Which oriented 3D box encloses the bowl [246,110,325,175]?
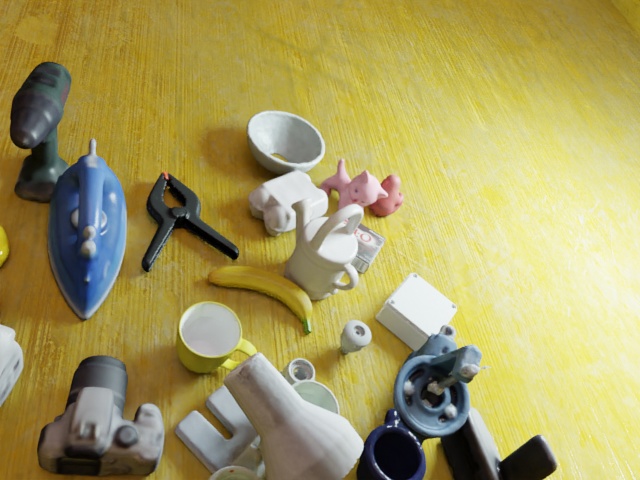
[{"bbox_3d":[-0.078,-0.187,1.183,0.168,0.074,0.167,13,47,-15],"label":"bowl"}]

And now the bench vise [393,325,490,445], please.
[{"bbox_3d":[0.176,0.195,0.869,0.122,0.219,0.207,16,47,-12],"label":"bench vise"}]

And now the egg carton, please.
[{"bbox_3d":[-0.059,-0.070,1.094,0.151,0.069,0.107,-29,68,-40],"label":"egg carton"}]

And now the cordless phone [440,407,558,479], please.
[{"bbox_3d":[0.271,0.304,0.844,0.094,0.185,0.147,-3,53,-27],"label":"cordless phone"}]

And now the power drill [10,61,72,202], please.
[{"bbox_3d":[-0.436,-0.162,0.896,0.076,0.208,0.229,7,49,-20],"label":"power drill"}]

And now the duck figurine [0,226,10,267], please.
[{"bbox_3d":[-0.490,-0.005,0.820,0.078,0.086,0.104,10,48,-18],"label":"duck figurine"}]

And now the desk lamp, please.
[{"bbox_3d":[-0.069,0.243,0.715,0.203,0.213,0.118,41,47,12],"label":"desk lamp"}]

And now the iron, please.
[{"bbox_3d":[-0.348,-0.024,0.865,0.119,0.141,0.258,2,51,-24],"label":"iron"}]

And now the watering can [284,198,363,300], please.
[{"bbox_3d":[0.007,0.004,0.973,0.172,0.194,0.101,35,46,6],"label":"watering can"}]

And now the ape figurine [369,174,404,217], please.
[{"bbox_3d":[0.142,-0.100,1.200,0.078,0.092,0.076,31,45,2],"label":"ape figurine"}]

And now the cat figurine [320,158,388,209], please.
[{"bbox_3d":[0.071,-0.109,1.156,0.067,0.117,0.127,-24,64,-38],"label":"cat figurine"}]

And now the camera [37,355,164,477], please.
[{"bbox_3d":[-0.267,0.216,0.724,0.143,0.100,0.136,10,48,-18],"label":"camera"}]

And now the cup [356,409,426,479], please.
[{"bbox_3d":[0.090,0.310,0.816,0.092,0.095,0.117,15,47,-13],"label":"cup"}]

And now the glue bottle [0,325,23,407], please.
[{"bbox_3d":[-0.390,0.137,0.683,0.037,0.173,0.078,21,46,-7],"label":"glue bottle"}]
